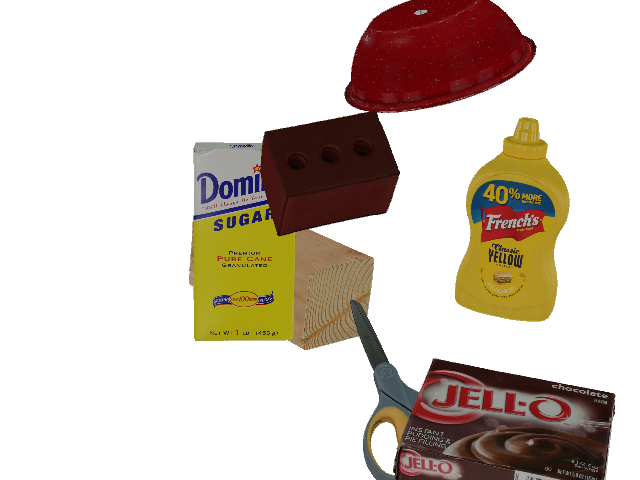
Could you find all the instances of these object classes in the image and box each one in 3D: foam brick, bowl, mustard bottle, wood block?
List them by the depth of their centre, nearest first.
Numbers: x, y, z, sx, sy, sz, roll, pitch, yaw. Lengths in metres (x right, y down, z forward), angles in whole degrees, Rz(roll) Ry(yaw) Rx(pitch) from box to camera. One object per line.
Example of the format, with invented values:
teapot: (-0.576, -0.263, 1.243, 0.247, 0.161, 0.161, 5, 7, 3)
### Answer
foam brick: (0.004, -0.044, 0.696, 0.078, 0.053, 0.051, -13, -25, -12)
bowl: (0.090, -0.162, 0.871, 0.162, 0.055, 0.162, -15, 25, 7)
mustard bottle: (0.187, -0.022, 1.021, 0.096, 0.192, 0.058, 12, 20, 21)
wood block: (-0.048, 0.035, 1.170, 0.090, 0.090, 0.206, -10, 24, -40)

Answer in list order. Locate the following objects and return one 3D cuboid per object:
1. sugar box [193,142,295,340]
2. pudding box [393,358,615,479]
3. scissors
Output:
sugar box: (-0.069, 0.001, 0.963, 0.093, 0.176, 0.048, -1, 15, -5)
pudding box: (0.107, 0.114, 0.610, 0.113, 0.039, 0.090, 11, 30, 14)
scissors: (0.071, 0.111, 0.832, 0.096, 0.016, 0.201, -2, 38, 3)
